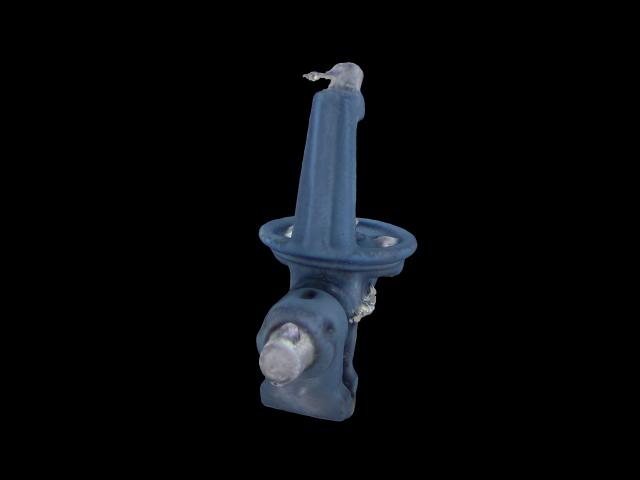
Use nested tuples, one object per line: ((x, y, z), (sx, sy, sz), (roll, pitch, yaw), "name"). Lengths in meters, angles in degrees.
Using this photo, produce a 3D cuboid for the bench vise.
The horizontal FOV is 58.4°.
((0.016, 0.001, 0.400), (0.121, 0.220, 0.207), (-2, 30, -3), "bench vise")
